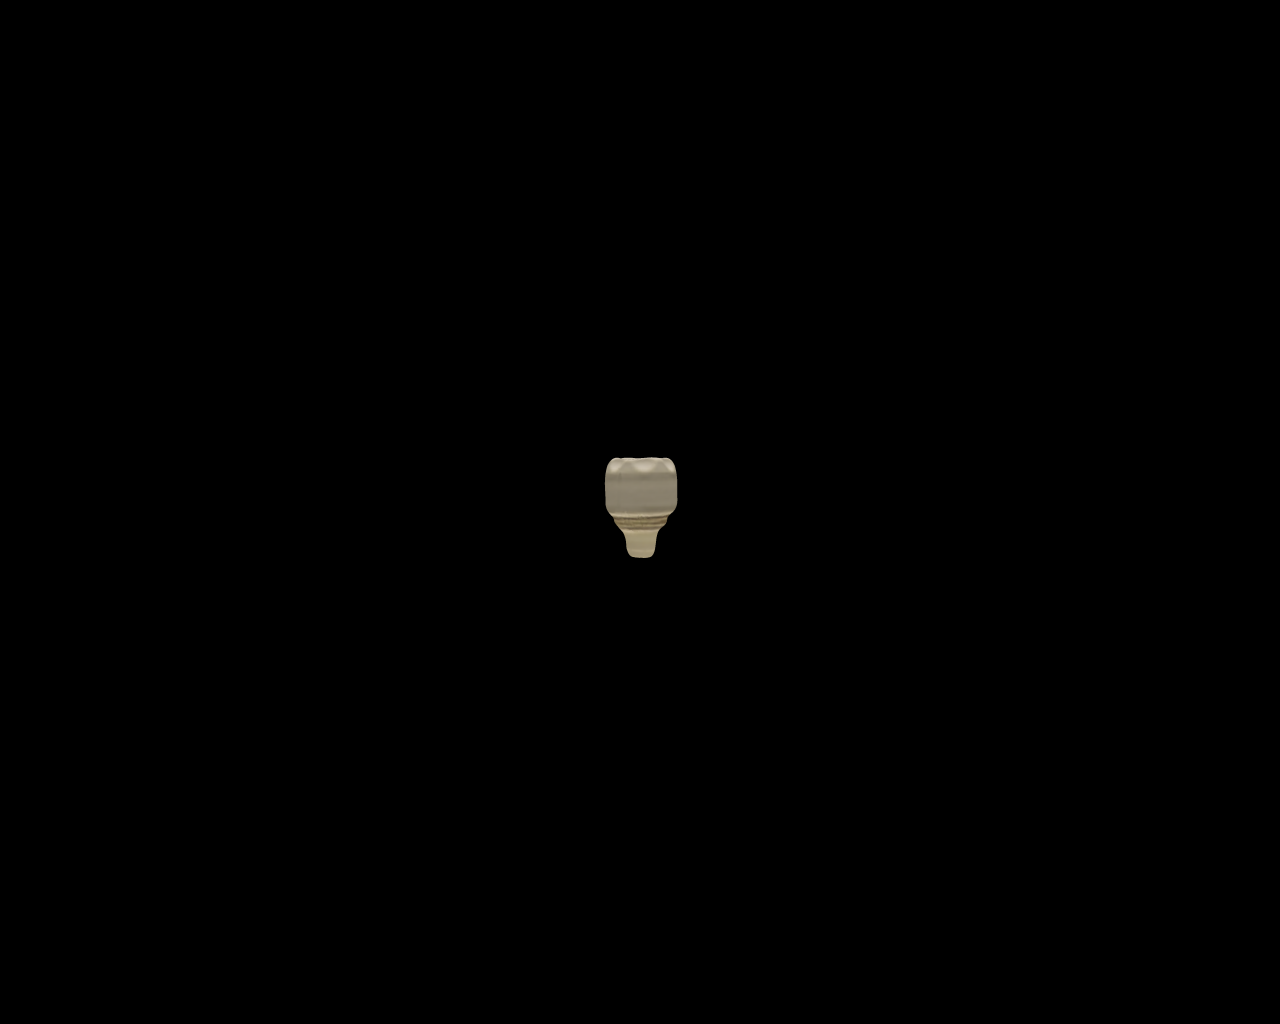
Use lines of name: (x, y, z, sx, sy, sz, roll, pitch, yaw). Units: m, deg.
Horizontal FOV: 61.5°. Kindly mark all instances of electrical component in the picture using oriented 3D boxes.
electrical component: (0.001, -0.003, 0.650, 0.043, 0.062, 0.043, 0, 4, 0)
